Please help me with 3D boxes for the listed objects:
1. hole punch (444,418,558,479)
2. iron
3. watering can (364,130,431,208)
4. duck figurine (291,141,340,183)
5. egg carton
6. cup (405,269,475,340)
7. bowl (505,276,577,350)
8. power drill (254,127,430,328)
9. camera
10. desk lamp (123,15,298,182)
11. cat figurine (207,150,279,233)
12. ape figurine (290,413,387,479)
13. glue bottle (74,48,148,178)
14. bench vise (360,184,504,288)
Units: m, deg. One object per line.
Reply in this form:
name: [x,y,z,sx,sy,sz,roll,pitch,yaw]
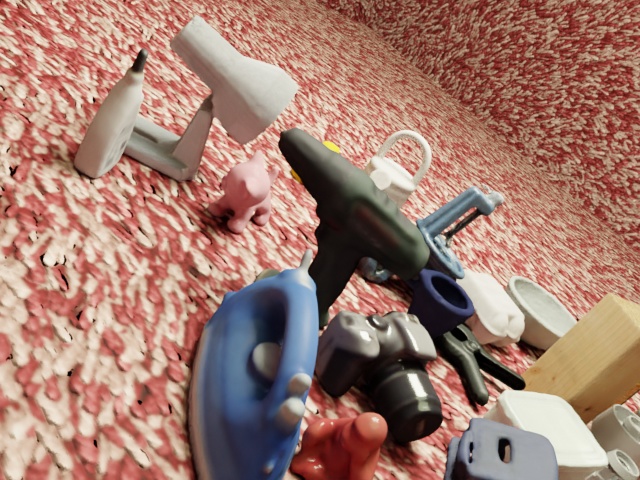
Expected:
hole punch: [0.204,0.256,0.649,0.101,0.091,0.109,36,26,1]
iron: [-0.041,0.122,0.526,0.119,0.141,0.258,26,28,-19]
watering can: [0.126,-0.108,1.045,0.101,0.194,0.173,30,27,-10]
duck figurine: [0.006,-0.146,1.088,0.105,0.086,0.077,7,38,-44]
egg carton: [0.286,0.117,0.999,0.108,0.069,0.150,13,34,-38]
cup: [0.154,0.099,0.846,0.117,0.095,0.092,40,27,10]
bowl: [0.402,0.150,1.077,0.168,0.074,0.167,28,27,-15]
power drill: [0.006,0.003,0.703,0.230,0.208,0.075,31,26,-9]
camera: [0.083,0.153,0.665,0.144,0.100,0.136,17,31,-32]
desk lamp: [-0.164,-0.190,0.816,0.204,0.213,0.118,26,27,-17]
cat figurine: [-0.097,-0.074,0.810,0.067,0.117,0.128,40,26,9]
ape figurine: [0.028,0.196,0.540,0.076,0.092,0.077,7,38,-44]
glue bottle: [-0.249,-0.161,0.713,0.037,0.173,0.078,31,26,-8]
bench vise: [0.176,-0.006,0.904,0.208,0.219,0.121,14,33,-37]
